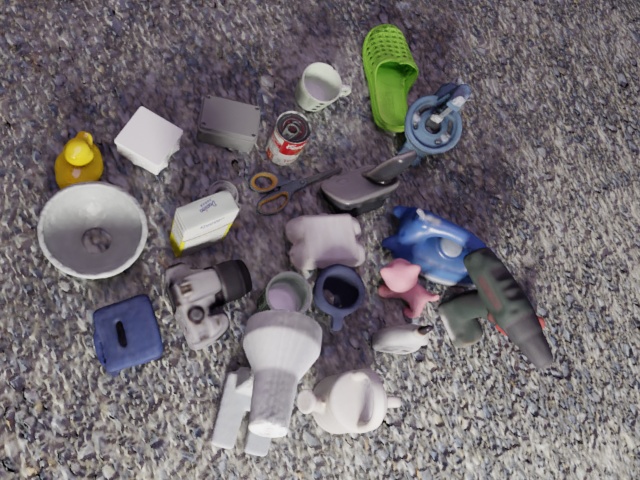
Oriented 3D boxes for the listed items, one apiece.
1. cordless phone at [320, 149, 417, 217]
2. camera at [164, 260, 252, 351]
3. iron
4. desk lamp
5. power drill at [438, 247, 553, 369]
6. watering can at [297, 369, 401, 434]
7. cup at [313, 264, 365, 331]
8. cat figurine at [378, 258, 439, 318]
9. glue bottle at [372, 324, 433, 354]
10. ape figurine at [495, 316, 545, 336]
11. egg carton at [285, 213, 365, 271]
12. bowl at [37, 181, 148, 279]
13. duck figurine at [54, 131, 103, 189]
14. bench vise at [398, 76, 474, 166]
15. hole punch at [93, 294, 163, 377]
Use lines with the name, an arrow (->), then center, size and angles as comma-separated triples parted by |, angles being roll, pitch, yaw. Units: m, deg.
cordless phone -> 0.093, -0.118, 1.079 | 0.148, 0.184, 0.094 | -26, 81, -24
camera -> -0.178, 0.094, 0.963 | 0.137, 0.100, 0.143 | -20, 79, -23
iron -> 0.259, 0.013, 1.113 | 0.258, 0.141, 0.119 | 24, 66, -9
desk lamp -> -0.081, 0.226, 0.888 | 0.118, 0.213, 0.203 | 16, 68, -12
power drill -> 0.311, 0.136, 1.051 | 0.076, 0.208, 0.229 | -19, 79, -23
watering can -> 0.051, 0.265, 0.929 | 0.173, 0.193, 0.101 | -18, 78, -23
cup -> 0.024, 0.111, 1.027 | 0.092, 0.094, 0.118 | 9, 69, -15
cat figurine -> 0.164, 0.082, 1.071 | 0.128, 0.117, 0.067 | 35, 65, -4
glue bottle -> 0.156, 0.170, 1.007 | 0.078, 0.173, 0.037 | 12, 69, -14
ape figurine -> 0.408, 0.170, 1.136 | 0.076, 0.092, 0.078 | -10, 75, -21
egg carton -> 0.010, 0.004, 1.073 | 0.150, 0.069, 0.107 | -4, 73, -20
bowl -> -0.372, -0.008, 0.948 | 0.168, 0.074, 0.167 | 6, 70, -16
duck figurine -> -0.411, -0.136, 0.972 | 0.078, 0.086, 0.104 | 17, 68, -12
bench vise -> 0.244, -0.274, 1.162 | 0.122, 0.219, 0.207 | 18, 67, -11
hole punch -> -0.305, 0.151, 0.907 | 0.101, 0.091, 0.108 | -14, 77, -22
